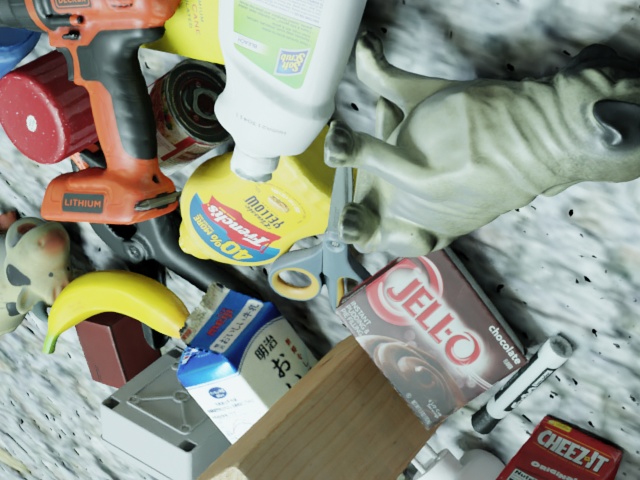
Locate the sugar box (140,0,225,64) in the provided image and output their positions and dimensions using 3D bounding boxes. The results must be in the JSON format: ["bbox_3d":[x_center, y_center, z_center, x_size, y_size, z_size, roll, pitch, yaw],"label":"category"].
[{"bbox_3d":[-0.066,-0.171,0.744,0.176,0.048,0.093,17,127,32],"label":"sugar box"}]

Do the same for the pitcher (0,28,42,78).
[{"bbox_3d":[-0.346,-0.151,0.925,0.243,0.144,0.149,-21,104,43],"label":"pitcher"}]

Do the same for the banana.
[{"bbox_3d":[-0.181,0.059,0.944,0.198,0.037,0.069,-10,92,40],"label":"banana"}]

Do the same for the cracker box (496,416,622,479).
[{"bbox_3d":[0.124,0.250,0.753,0.072,0.213,0.164,26,132,26],"label":"cracker box"}]

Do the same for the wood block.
[{"bbox_3d":[0.006,0.150,0.786,0.090,0.205,0.091,51,137,-1],"label":"wood block"}]

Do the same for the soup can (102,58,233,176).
[{"bbox_3d":[-0.117,-0.089,0.826,0.102,0.068,0.068,-23,102,46],"label":"soup can"}]

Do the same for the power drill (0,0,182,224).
[{"bbox_3d":[-0.174,-0.108,0.771,0.185,0.057,0.188,5,107,34],"label":"power drill"}]

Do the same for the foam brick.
[{"bbox_3d":[-0.195,0.097,1.030,0.053,0.051,0.078,11,125,34],"label":"foam brick"}]

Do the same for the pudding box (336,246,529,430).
[{"bbox_3d":[0.080,0.064,0.763,0.090,0.039,0.113,-37,94,16],"label":"pudding box"}]

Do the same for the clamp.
[{"bbox_3d":[-0.155,0.008,0.948,0.165,0.036,0.210,-29,101,46],"label":"clamp"}]

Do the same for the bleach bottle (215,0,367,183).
[{"bbox_3d":[-0.022,-0.153,0.648,0.103,0.068,0.251,25,121,15],"label":"bleach bottle"}]

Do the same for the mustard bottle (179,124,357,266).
[{"bbox_3d":[-0.052,-0.027,0.820,0.096,0.058,0.192,41,141,-19],"label":"mustard bottle"}]

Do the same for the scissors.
[{"bbox_3d":[-0.005,0.001,0.772,0.096,0.016,0.201,6,146,18],"label":"scissors"}]

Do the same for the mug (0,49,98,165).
[{"bbox_3d":[-0.220,-0.116,0.882,0.117,0.081,0.093,17,128,31],"label":"mug"}]

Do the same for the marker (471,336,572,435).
[{"bbox_3d":[0.144,0.109,0.781,0.020,0.020,0.121,42,137,9],"label":"marker"}]
